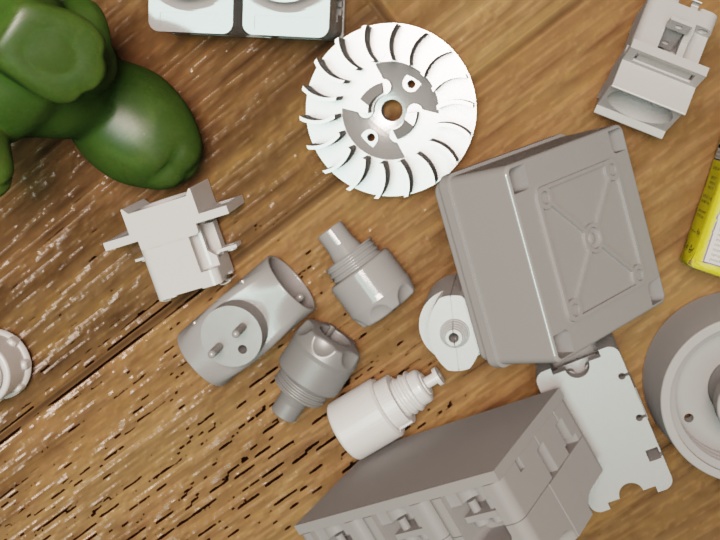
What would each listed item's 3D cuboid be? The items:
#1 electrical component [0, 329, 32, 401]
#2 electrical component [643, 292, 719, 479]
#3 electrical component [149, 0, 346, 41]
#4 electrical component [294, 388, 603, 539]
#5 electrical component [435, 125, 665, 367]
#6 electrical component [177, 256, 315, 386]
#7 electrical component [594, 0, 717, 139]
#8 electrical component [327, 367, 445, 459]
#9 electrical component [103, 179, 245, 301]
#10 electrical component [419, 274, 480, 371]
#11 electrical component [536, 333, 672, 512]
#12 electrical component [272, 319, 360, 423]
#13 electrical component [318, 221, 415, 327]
[{"bbox_3d":[-0.242,0.066,0.683,0.048,0.062,0.048,1,100,8],"label":"electrical component"},{"bbox_3d":[0.222,0.070,0.619,0.108,0.060,0.108,1,100,8],"label":"electrical component"},{"bbox_3d":[-0.062,-0.227,0.607,0.105,0.060,0.186,4,100,7],"label":"electrical component"},{"bbox_3d":[0.051,0.133,0.611,0.150,0.089,0.061,-26,97,39],"label":"electrical component"},{"bbox_3d":[0.107,-0.015,0.593,0.056,0.109,0.108,-7,102,50],"label":"electrical component"},{"bbox_3d":[-0.072,0.035,0.645,0.077,0.079,0.043,-40,94,13],"label":"electrical component"},{"bbox_3d":[0.164,-0.113,0.591,0.042,0.081,0.063,24,81,3],"label":"electrical component"},{"bbox_3d":[0.016,0.084,0.661,0.078,0.040,0.040,-32,94,12],"label":"electrical component"},{"bbox_3d":[-0.109,-0.017,0.661,0.081,0.042,0.063,-16,99,11],"label":"electrical component"},{"bbox_3d":[0.057,0.030,0.625,0.043,0.081,0.043,1,100,8],"label":"electrical component"},{"bbox_3d":[0.142,0.086,0.636,0.050,0.055,0.089,-23,96,11],"label":"electrical component"},{"bbox_3d":[-0.031,0.065,0.663,0.043,0.043,0.062,33,104,1],"label":"electrical component"},{"bbox_3d":[0.000,0.000,0.648,0.043,0.043,0.062,-37,92,12],"label":"electrical component"}]
